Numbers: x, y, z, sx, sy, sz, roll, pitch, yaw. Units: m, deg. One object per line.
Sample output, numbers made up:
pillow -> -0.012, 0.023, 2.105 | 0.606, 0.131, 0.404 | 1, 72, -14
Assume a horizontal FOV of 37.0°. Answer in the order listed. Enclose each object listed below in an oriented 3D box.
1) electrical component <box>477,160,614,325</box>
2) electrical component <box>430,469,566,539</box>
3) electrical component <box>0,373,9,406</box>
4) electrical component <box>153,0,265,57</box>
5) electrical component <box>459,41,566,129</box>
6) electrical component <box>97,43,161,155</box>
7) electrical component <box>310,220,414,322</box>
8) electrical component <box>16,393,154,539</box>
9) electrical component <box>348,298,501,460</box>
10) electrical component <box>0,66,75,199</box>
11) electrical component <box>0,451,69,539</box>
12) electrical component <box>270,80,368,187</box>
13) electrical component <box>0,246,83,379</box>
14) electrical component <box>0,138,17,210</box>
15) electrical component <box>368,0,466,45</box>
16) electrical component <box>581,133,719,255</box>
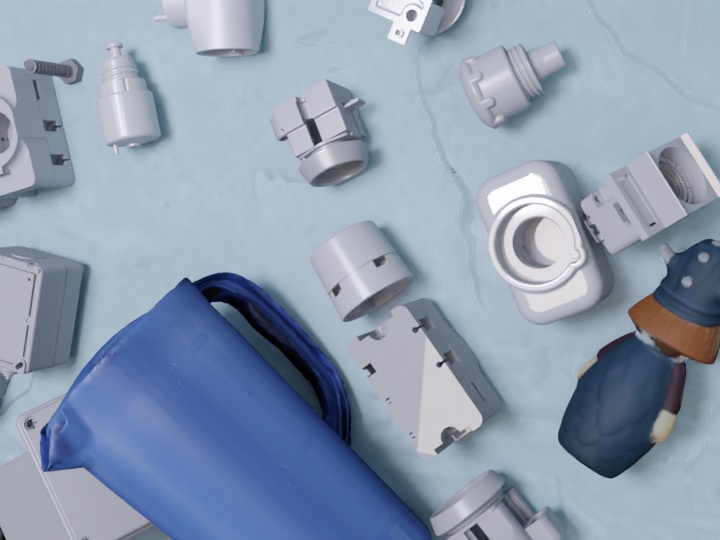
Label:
electrical component -> 0.113, -0.017, 0.658 | 0.054, 0.059, 0.095 | -23, 86, 22
electrical component -> 0.082, 0.166, 0.689 | 0.078, 0.058, 0.057 | -41, 82, 20
electrical component -> -0.311, 0.096, 0.841 | 0.048, 0.055, 0.066 | 27, 104, 18
electrical component -> -0.109, -0.186, 0.741 | 0.079, 0.043, 0.077 | -1, 95, 22
electrical component -> 0.096, -0.119, 0.665 | 0.062, 0.048, 0.048 | -25, 85, 15
electrical component -> -0.169, -0.123, 0.772 | 0.040, 0.040, 0.078 | -11, 90, 22
electrical component -> 0.000, 0.000, 0.709 | 0.055, 0.055, 0.047 | -37, 77, 21
electrical component -> -0.169, 0.131, 0.760 | 0.109, 0.056, 0.108 | -25, 84, -16
electrical component -> 0.044, 0.068, 0.695 | 0.050, 0.056, 0.089 | -38, 80, 20
electrical component -> -0.258, -0.101, 0.801 | 0.050, 0.056, 0.089 | -13, 90, 22
electrical component -> -0.226, 0.175, 0.817 | 0.100, 0.048, 0.099 | -29, 84, 21
electrical component -> -0.023, -0.089, 0.714 | 0.066, 0.048, 0.055 | -26, 77, 22
electrical component -> -0.252, 0.034, 0.808 | 0.062, 0.061, 0.096 | 14, 100, 20
electrical component -> -0.323, -0.094, 0.827 | 0.078, 0.057, 0.113 | -15, 89, 22
electrical component -> 0.039, -0.174, 0.675 | 0.048, 0.055, 0.066 | 27, 104, 18
electrical component -> 0.168, -0.042, 0.627 | 0.042, 0.081, 0.064 | 60, 140, 8
